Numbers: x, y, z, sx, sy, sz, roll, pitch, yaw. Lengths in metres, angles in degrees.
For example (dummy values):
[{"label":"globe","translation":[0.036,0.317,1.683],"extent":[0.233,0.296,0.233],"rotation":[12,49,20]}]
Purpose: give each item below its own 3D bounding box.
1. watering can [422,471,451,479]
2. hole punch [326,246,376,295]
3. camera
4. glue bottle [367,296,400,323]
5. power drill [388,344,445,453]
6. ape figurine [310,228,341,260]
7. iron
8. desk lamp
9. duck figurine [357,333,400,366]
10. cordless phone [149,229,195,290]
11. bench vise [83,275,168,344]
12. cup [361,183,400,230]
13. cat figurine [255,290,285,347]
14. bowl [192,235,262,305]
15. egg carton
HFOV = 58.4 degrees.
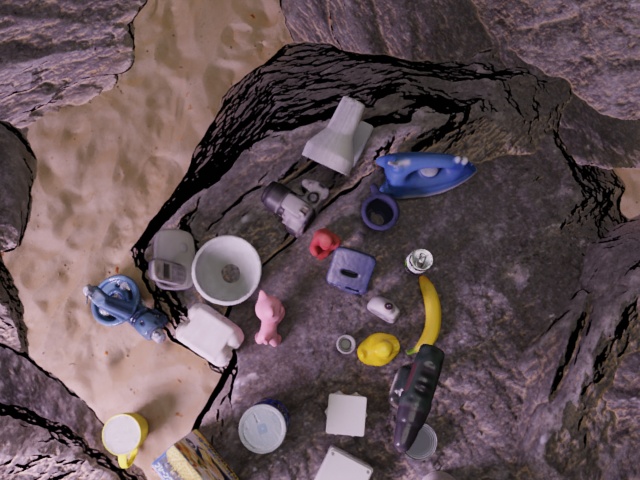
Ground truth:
[{"label":"watering can","translation":[0.268,0.574,1.239],"extent":[0.173,0.194,0.101],"rotation":[-5,80,-1]},{"label":"hole punch","translation":[0.076,0.075,1.376],"extent":[0.108,0.091,0.101],"rotation":[17,80,3]},{"label":"camera","translation":[-0.066,-0.100,1.400],"extent":[0.136,0.101,0.143],"rotation":[34,82,5]},{"label":"glue bottle","translation":[0.152,0.158,1.320],"extent":[0.078,0.173,0.037],"rotation":[34,82,6]},{"label":"power drill","translation":[0.207,0.344,1.271],"extent":[0.075,0.208,0.230],"rotation":[21,81,4]},{"label":"ape figurine","translation":[0.013,0.005,1.387],"extent":[0.078,0.092,0.076],"rotation":[-4,80,-1]},{"label":"iron","translation":[0.272,-0.178,1.396],"extent":[0.258,0.141,0.119],"rotation":[-6,80,-1]},{"label":"desk lamp","translation":[0.048,-0.241,1.368],"extent":[0.118,0.213,0.203],"rotation":[25,81,4]},{"label":"duck figurine","translation":[0.141,0.258,1.347],"extent":[0.104,0.086,0.077],"rotation":[-16,80,-3]},{"label":"cordless phone","translation":[-0.352,0.040,1.330],"extent":[0.094,0.185,0.147],"rotation":[-6,80,-1]},{"label":"bench vise","translation":[-0.434,0.148,1.293],"extent":[0.207,0.220,0.121],"rotation":[20,81,3]},{"label":"cup","translation":[0.140,-0.074,1.400],"extent":[0.091,0.095,0.118],"rotation":[-14,80,-3]},{"label":"cat figurine","translation":[-0.120,0.185,1.342],"extent":[0.067,0.118,0.128],"rotation":[5,80,1]},{"label":"bowl","translation":[-0.220,0.076,1.381],"extent":[0.167,0.075,0.167],"rotation":[0,80,0]},{"label":"egg carton","translation":[-0.260,0.223,1.358],"extent":[0.150,0.069,0.107],"rotation":[32,81,5]}]
